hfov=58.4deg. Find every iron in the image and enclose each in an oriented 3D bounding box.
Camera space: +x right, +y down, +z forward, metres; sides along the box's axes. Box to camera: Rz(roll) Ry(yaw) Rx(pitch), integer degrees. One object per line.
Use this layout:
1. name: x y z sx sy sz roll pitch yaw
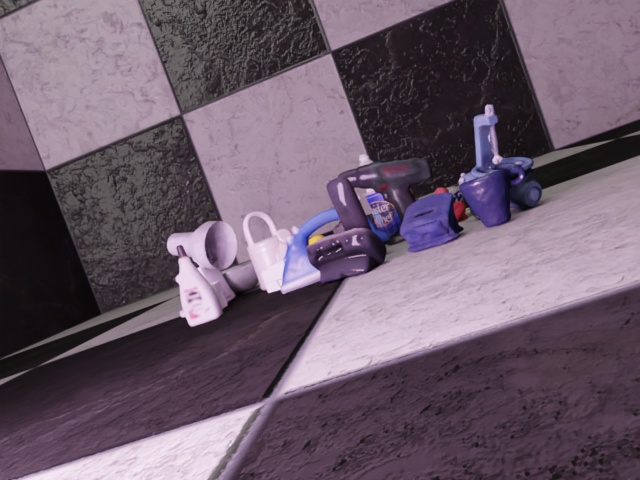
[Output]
1. iron: 0.011 0.004 1.238 0.259 0.141 0.118 -21 3 -20

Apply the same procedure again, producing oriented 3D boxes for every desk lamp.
1. desk lamp: -0.294 0.069 1.445 0.202 0.213 0.118 -18 3 34

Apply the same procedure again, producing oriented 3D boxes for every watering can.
1. watering can: -0.126 0.017 1.438 0.172 0.194 0.101 -19 3 29

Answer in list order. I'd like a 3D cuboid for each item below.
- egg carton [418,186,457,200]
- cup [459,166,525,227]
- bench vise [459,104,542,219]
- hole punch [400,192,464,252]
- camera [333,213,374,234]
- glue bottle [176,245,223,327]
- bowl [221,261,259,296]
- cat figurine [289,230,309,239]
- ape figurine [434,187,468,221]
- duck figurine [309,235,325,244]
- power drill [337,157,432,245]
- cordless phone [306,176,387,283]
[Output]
1. egg carton: 0.375 -0.119 1.798 0.107 0.069 0.150 -21 3 -19
2. cup: 0.325 -0.077 1.047 0.117 0.095 0.092 -19 3 18
3. bench vise: 0.341 -0.157 1.187 0.122 0.220 0.206 -23 4 -38
4. hole punch: 0.212 -0.036 1.103 0.108 0.091 0.101 -19 3 31
5. camera: 0.129 -0.046 1.828 0.136 0.101 0.143 -19 3 32
6. glue bottle: -0.270 0.093 1.216 0.078 0.173 0.037 -20 3 12
7. bowl: -0.226 0.111 1.571 0.167 0.075 0.167 -20 3 1
8. cat figurine: -0.050 0.023 1.581 0.067 0.118 0.128 -19 3 24
9. ape figurine: 0.301 -0.083 1.366 0.076 0.092 0.077 -21 3 -23
10. duck figurine: -0.001 0.032 1.376 0.104 0.086 0.078 -19 3 32
11. power drill: 0.176 -0.100 1.404 0.229 0.208 0.076 -20 3 10
12. cordless phone: 0.034 -0.021 1.106 0.147 0.185 0.094 -19 3 26
